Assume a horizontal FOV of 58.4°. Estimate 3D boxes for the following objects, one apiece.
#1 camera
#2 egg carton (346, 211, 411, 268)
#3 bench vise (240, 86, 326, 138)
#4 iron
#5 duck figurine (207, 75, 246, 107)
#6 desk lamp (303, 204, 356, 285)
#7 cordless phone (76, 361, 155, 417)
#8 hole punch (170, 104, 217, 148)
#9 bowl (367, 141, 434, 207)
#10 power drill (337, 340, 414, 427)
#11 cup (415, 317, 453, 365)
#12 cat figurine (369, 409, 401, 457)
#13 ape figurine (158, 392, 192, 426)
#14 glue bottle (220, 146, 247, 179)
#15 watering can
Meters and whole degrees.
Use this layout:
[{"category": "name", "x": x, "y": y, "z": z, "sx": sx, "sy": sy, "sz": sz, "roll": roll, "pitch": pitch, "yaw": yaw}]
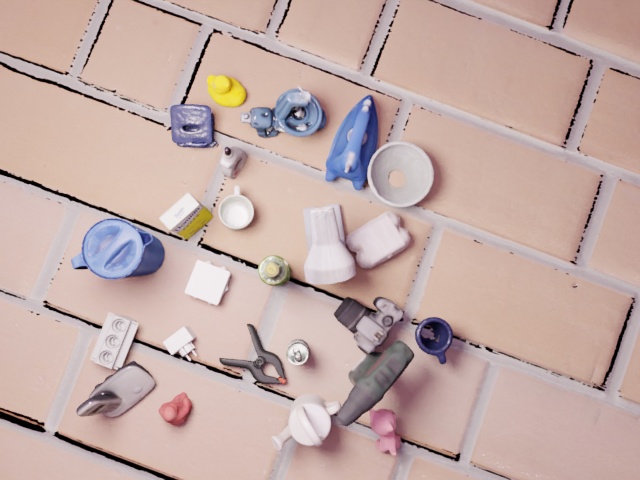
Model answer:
[{"category": "camera", "x": 0.114, "y": 0.190, "z": 1.411, "sx": 0.137, "sy": 0.101, "sz": 0.143, "roll": 38, "pitch": 86, "yaw": 2}, {"category": "egg carton", "x": 0.148, "y": 0.001, "z": 1.443, "sx": 0.150, "sy": 0.069, "sz": 0.107, "roll": -32, "pitch": 87, "yaw": -3}, {"category": "bench vise", "x": -0.086, "y": -0.300, "z": 1.387, "sx": 0.207, "sy": 0.219, "sz": 0.121, "roll": -22, "pitch": 86, "yaw": -3}, {"category": "iron", "x": 0.094, "y": -0.263, "z": 1.427, "sx": 0.118, "sy": 0.141, "sz": 0.258, "roll": 16, "pitch": 85, "yaw": 0}, {"category": "duck figurine", "x": -0.240, "y": -0.387, "z": 1.457, "sx": 0.104, "sy": 0.086, "sz": 0.077, "roll": 25, "pitch": 85, "yaw": 1}, {"category": "desk lamp", "x": 0.013, "y": 0.005, "z": 1.367, "sx": 0.118, "sy": 0.213, "sz": 0.203, "roll": -8, "pitch": 86, "yaw": -2}, {"category": "cordless phone", "x": -0.480, "y": 0.360, "z": 1.342, "sx": 0.147, "sy": 0.185, "sz": 0.094, "roll": -41, "pitch": 87, "yaw": -4}, {"category": "hole punch", "x": -0.319, "y": -0.286, "z": 1.445, "sx": 0.108, "sy": 0.091, "sz": 0.101, "roll": 0, "pitch": 85, "yaw": -1}, {"category": "bowl", "x": 0.200, "y": -0.161, "z": 1.455, "sx": 0.167, "sy": 0.074, "sz": 0.167, "roll": 0, "pitch": 85, "yaw": -1}, {"category": "power drill", "x": 0.122, "y": 0.330, "z": 1.347, "sx": 0.075, "sy": 0.208, "sz": 0.230, "roll": 43, "pitch": 86, "yaw": 3}, {"category": "cup", "x": 0.278, "y": 0.246, "z": 1.414, "sx": 0.091, "sy": 0.095, "sz": 0.118, "roll": -20, "pitch": 86, "yaw": -3}, {"category": "cat figurine", "x": 0.159, "y": 0.459, "z": 1.382, "sx": 0.067, "sy": 0.117, "sz": 0.128, "roll": -17, "pitch": 86, "yaw": -2}, {"category": "ape figurine", "x": -0.354, "y": 0.415, "z": 1.387, "sx": 0.078, "sy": 0.092, "sz": 0.076, "roll": 2, "pitch": 85, "yaw": -1}, {"category": "glue bottle", "x": -0.217, "y": -0.200, "z": 1.399, "sx": 0.037, "sy": 0.173, "sz": 0.078, "roll": 28, "pitch": 85, "yaw": 2}, {"category": "watering can", "x": -0.029, "y": 0.434, "z": 1.342, "sx": 0.101, "sy": 0.194, "sz": 0.173, "roll": 38, "pitch": 86, "yaw": 2}]
